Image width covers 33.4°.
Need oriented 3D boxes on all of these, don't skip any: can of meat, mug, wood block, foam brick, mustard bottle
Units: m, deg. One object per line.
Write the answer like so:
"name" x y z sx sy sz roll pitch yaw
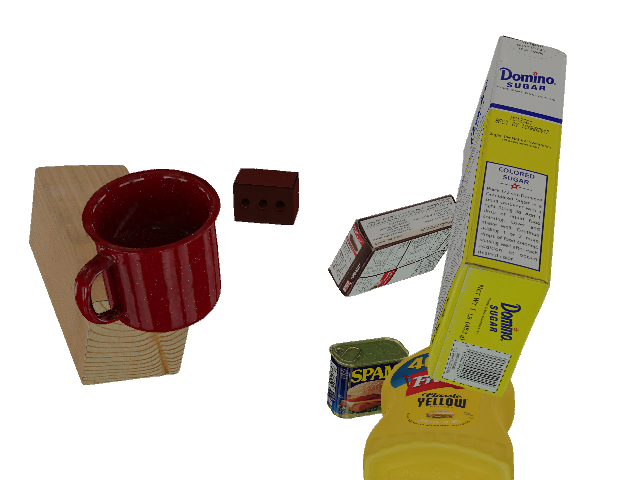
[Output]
"can of meat" 0.060 0.181 1.400 0.102 0.084 0.057 -5 25 -22
"mug" -0.120 0.016 0.735 0.093 0.081 0.117 25 46 29
"wood block" -0.193 0.023 0.960 0.090 0.091 0.206 -4 36 -28
"foam brick" -0.068 -0.055 1.338 0.078 0.053 0.051 4 28 7
"mustard bottle" 0.090 0.121 0.759 0.096 0.058 0.191 -1 19 11

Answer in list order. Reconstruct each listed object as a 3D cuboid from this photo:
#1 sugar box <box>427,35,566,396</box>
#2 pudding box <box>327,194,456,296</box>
"sugar box" 0.095 -0.017 0.558 0.048 0.176 0.093 15 -42 4
"pudding box" 0.073 0.005 1.022 0.113 0.039 0.090 -17 -26 -29
